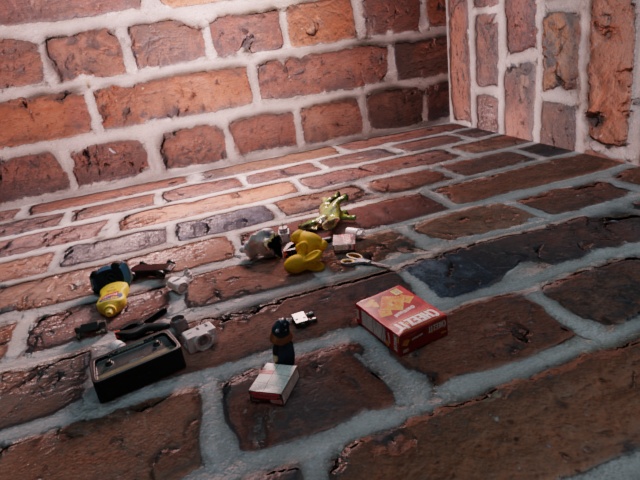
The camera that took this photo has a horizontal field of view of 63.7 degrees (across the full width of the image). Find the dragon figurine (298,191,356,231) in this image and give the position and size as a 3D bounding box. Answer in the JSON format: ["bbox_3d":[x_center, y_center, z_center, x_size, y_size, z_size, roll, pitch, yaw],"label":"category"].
[{"bbox_3d":[0.007,-0.115,2.290,0.244,0.121,0.412,-25,18,-18],"label":"dragon figurine"}]

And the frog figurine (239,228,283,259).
[{"bbox_3d":[-0.233,0.016,2.020,0.159,0.124,0.136,-3,-13,36],"label":"frog figurine"}]
